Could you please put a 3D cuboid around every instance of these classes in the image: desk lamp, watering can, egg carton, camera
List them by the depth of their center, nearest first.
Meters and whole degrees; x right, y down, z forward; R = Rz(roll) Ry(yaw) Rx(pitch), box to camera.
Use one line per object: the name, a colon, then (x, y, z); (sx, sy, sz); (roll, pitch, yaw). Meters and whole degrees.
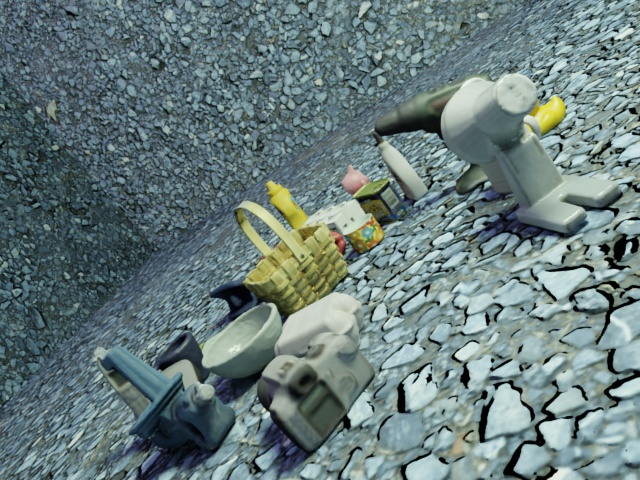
camera: (-0.026, 0.188, 0.768); (0.143, 0.101, 0.136); (-45, 17, -27)
desk lamp: (0.281, -0.134, 0.808); (0.118, 0.214, 0.203); (-38, 15, -3)
egg carton: (-0.001, 0.146, 0.898); (0.150, 0.069, 0.107); (-31, 16, 23)
watering can: (0.288, -0.180, 0.971); (0.172, 0.194, 0.101); (-24, 20, 40)

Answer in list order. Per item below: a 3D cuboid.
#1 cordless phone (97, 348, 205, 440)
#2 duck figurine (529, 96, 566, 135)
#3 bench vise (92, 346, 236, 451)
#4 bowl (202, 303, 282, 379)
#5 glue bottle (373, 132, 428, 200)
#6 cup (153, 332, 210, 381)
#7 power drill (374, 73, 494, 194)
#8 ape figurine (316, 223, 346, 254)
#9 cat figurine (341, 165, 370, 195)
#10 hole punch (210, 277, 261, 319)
cordless phone: (-0.305, 0.256, 1.042); (0.147, 0.185, 0.094); (-36, 15, 7)
duck figurine: (0.413, -0.252, 1.108); (0.104, 0.086, 0.077); (-34, 15, 12)
bench vise: (-0.246, 0.233, 0.907); (0.207, 0.220, 0.121); (-31, 16, 23)
bowl: (-0.125, 0.194, 1.031); (0.167, 0.075, 0.167); (-34, 15, 11)
glue bottle: (0.166, -0.164, 1.244); (0.037, 0.173, 0.078); (-39, 15, -5)
cup: (-0.275, 0.257, 1.147); (0.118, 0.095, 0.091); (-47, 18, -32)
power drill: (0.248, -0.197, 1.085); (0.229, 0.208, 0.075); (-32, 16, 21)
ape figurine: (0.011, 0.004, 1.251); (0.077, 0.092, 0.076); (-33, 16, 16)
cat figurine: (0.100, -0.128, 1.396); (0.067, 0.118, 0.127); (-38, 15, -2)
hole punch: (-0.194, 0.122, 1.371); (0.108, 0.091, 0.101); (-26, 19, 36)
